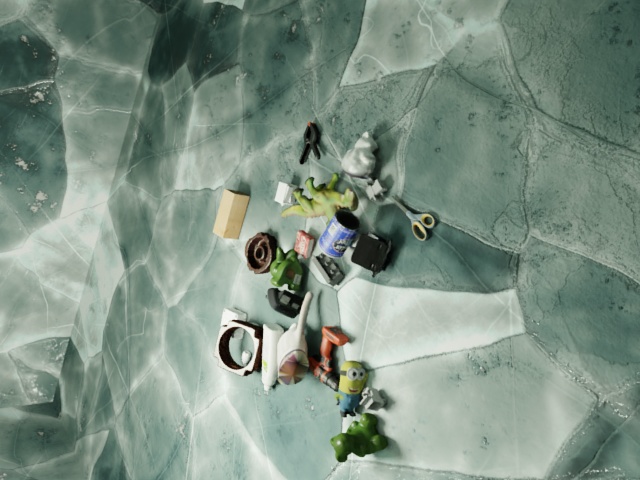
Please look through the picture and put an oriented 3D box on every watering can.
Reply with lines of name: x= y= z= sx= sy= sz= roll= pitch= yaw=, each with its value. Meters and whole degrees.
watering can: x=-0.089 y=0.376 z=1.881 sx=0.228 sy=0.104 sz=0.342 roll=-106 pitch=36 yaw=-65

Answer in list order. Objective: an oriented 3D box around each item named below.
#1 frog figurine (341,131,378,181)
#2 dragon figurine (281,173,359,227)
frog figurine: x=0.143 y=-0.296 z=1.782 sx=0.139 sy=0.123 sz=0.157 roll=-137 pitch=53 yaw=-61
dragon figurine: x=0.006 y=-0.096 z=1.908 sx=0.403 sy=0.123 sz=0.246 roll=-40 pitch=65 yaw=45
